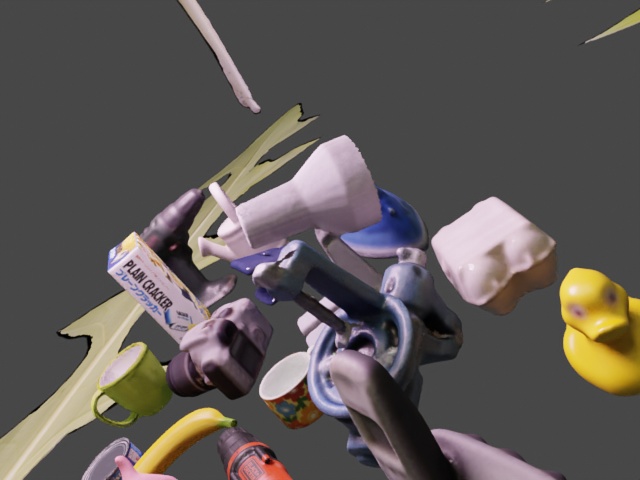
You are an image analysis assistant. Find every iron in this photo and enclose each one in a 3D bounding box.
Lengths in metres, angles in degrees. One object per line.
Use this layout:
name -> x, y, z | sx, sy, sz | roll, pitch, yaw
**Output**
iron -> 0.066, -0.060, 0.878 | 0.119, 0.142, 0.257 | -41, 20, -9

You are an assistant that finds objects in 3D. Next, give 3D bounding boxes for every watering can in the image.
watering can -> -0.153, -0.024, 1.098 | 0.173, 0.194, 0.100 | -46, 21, -20

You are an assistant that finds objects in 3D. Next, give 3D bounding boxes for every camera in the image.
camera -> -0.158, 0.162, 0.835 | 0.136, 0.101, 0.143 | -28, 22, 26

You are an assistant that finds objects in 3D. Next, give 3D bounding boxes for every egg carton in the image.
egg carton -> 0.184, 0.015, 0.620 | 0.107, 0.069, 0.150 | -36, 20, 7

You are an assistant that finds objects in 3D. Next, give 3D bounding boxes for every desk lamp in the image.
desk lamp -> 0.007, 0.003, 0.736 | 0.203, 0.214, 0.117 | -39, 20, -2

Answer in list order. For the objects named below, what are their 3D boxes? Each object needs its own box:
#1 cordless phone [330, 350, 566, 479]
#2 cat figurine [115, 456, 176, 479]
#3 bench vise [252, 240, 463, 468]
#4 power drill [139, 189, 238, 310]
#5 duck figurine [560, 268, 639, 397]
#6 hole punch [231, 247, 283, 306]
cordless phone -> 0.080, 0.147, 0.337 | 0.094, 0.185, 0.147 | -47, 22, -23
cat figurine -> -0.217, 0.292, 0.627 | 0.067, 0.118, 0.127 | -35, 20, 8
bench vise -> 0.032, 0.069, 0.539 | 0.121, 0.220, 0.207 | -27, 23, 28
power drill -> -0.265, 0.034, 1.140 | 0.229, 0.209, 0.075 | -34, 21, 12
duck figurine -> 0.217, 0.057, 0.445 | 0.077, 0.086, 0.104 | -31, 21, 19
hole punch -> -0.088, 0.045, 0.986 | 0.101, 0.091, 0.108 | -44, 21, -15
